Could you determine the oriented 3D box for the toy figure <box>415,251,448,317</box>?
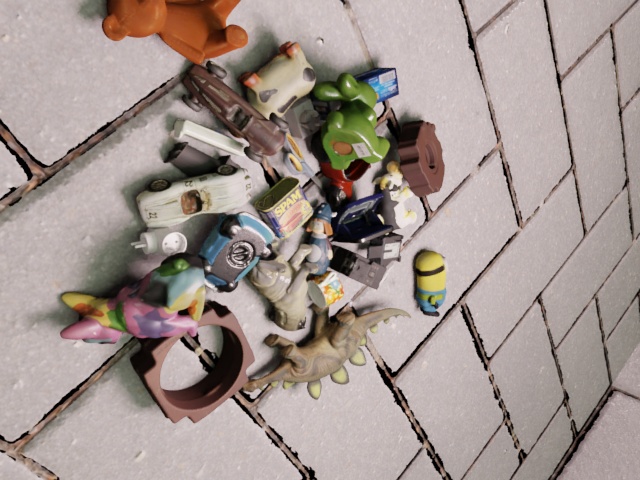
[{"bbox_3d":[0.297,0.117,1.440,0.089,0.082,0.180,-12,114,-39],"label":"toy figure"}]

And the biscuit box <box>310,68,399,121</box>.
[{"bbox_3d":[0.077,-0.309,1.131,0.203,0.063,0.059,-29,120,-30],"label":"biscuit box"}]

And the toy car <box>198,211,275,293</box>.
[{"bbox_3d":[-0.169,0.014,1.004,0.109,0.103,0.161,37,94,-34],"label":"toy car"}]

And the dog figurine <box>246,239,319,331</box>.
[{"bbox_3d":[-0.097,0.107,1.110,0.172,0.121,0.190,12,117,-9],"label":"dog figurine"}]

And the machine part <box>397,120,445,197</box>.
[{"bbox_3d":[0.243,-0.192,1.267,0.179,0.056,0.179,16,70,-55],"label":"machine part"}]

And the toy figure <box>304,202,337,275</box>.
[{"bbox_3d":[0.000,-0.004,1.162,0.064,0.058,0.154,4,104,-3],"label":"toy figure"}]

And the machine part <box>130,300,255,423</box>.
[{"bbox_3d":[-0.241,0.228,1.028,0.201,0.087,0.200,-35,123,-25],"label":"machine part"}]

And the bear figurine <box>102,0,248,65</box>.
[{"bbox_3d":[-0.227,-0.353,0.829,0.196,0.132,0.120,6,76,-45],"label":"bear figurine"}]

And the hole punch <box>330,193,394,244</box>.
[{"bbox_3d":[0.084,-0.046,1.192,0.142,0.116,0.092,-24,101,-31],"label":"hole punch"}]

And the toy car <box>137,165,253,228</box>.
[{"bbox_3d":[-0.214,-0.076,0.938,0.202,0.056,0.073,-15,132,-16],"label":"toy car"}]

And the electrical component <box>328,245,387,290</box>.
[{"bbox_3d":[0.081,0.061,1.220,0.134,0.115,0.058,25,91,-44],"label":"electrical component"}]

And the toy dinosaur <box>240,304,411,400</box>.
[{"bbox_3d":[0.030,0.242,1.250,0.471,0.105,0.198,-25,127,-21],"label":"toy dinosaur"}]

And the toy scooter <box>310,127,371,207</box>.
[{"bbox_3d":[0.055,-0.172,1.151,0.135,0.075,0.183,-35,124,-31],"label":"toy scooter"}]

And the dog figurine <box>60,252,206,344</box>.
[{"bbox_3d":[-0.309,0.104,0.885,0.219,0.108,0.191,-2,142,-23],"label":"dog figurine"}]

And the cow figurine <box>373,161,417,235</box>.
[{"bbox_3d":[0.166,-0.099,1.273,0.098,0.068,0.167,-28,120,-23],"label":"cow figurine"}]

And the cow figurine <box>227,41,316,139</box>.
[{"bbox_3d":[-0.090,-0.258,0.991,0.195,0.086,0.127,-41,116,-5],"label":"cow figurine"}]

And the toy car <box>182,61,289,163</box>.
[{"bbox_3d":[-0.147,-0.220,0.923,0.202,0.053,0.089,40,105,-10],"label":"toy car"}]

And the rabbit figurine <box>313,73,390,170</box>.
[{"bbox_3d":[0.054,-0.243,1.029,0.159,0.121,0.170,43,49,-36],"label":"rabbit figurine"}]

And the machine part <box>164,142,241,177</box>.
[{"bbox_3d":[-0.210,-0.132,0.970,0.138,0.039,0.084,25,96,-44],"label":"machine part"}]

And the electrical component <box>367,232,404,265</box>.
[{"bbox_3d":[0.147,0.023,1.306,0.119,0.048,0.074,-10,110,-37],"label":"electrical component"}]
